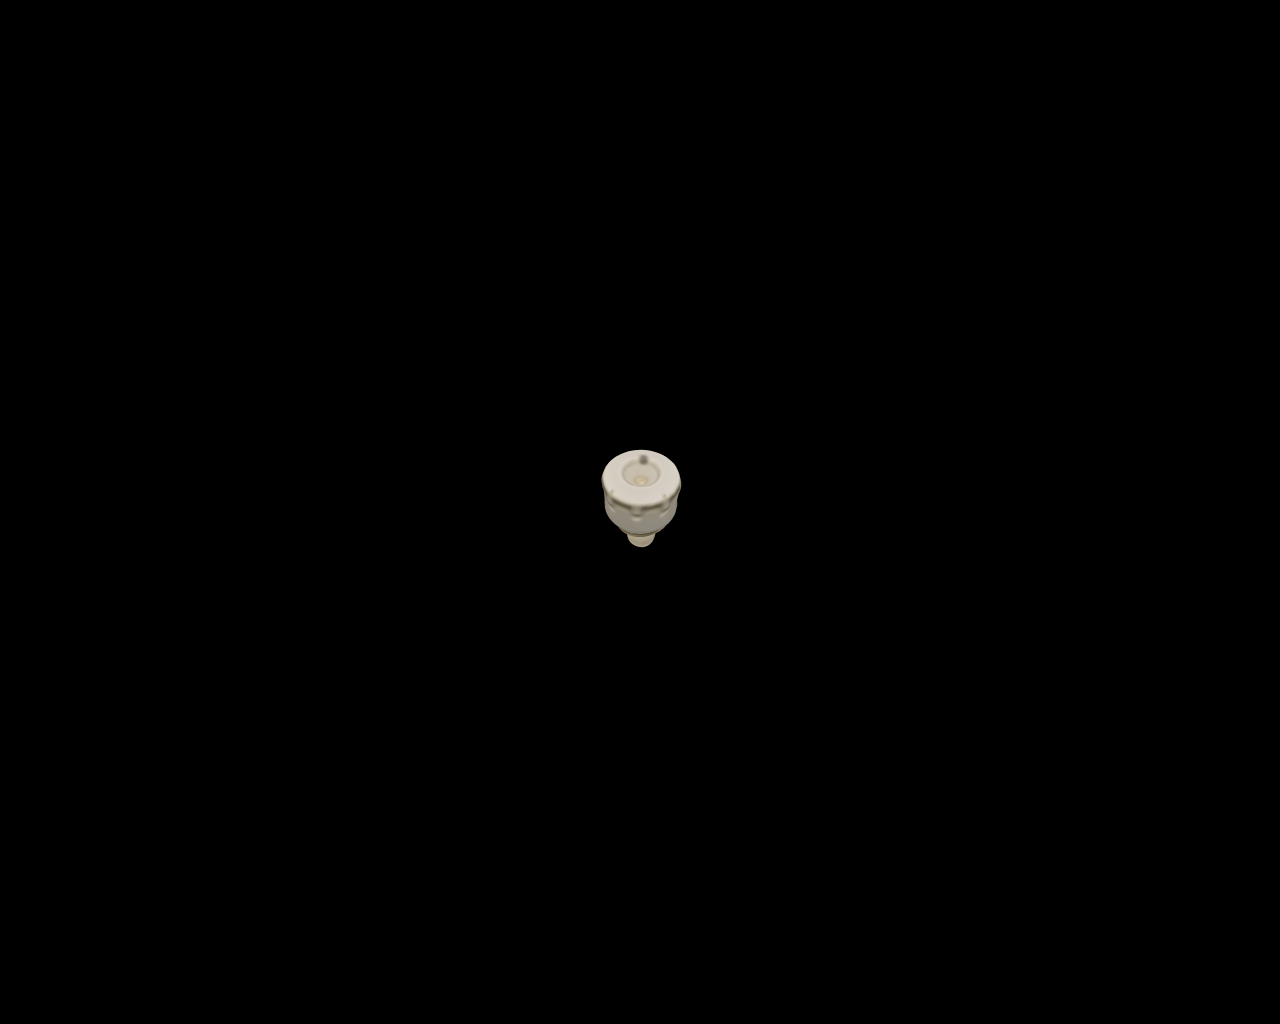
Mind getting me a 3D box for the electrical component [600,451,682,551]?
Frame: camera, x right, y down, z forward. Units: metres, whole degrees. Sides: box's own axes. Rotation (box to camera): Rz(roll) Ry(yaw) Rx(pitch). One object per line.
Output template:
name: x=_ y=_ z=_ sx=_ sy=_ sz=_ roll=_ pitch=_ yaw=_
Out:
electrical component: x=0.001 y=-0.003 z=0.650 sx=0.048 sy=0.048 sz=0.062 roll=0 pitch=-43 yaw=0
